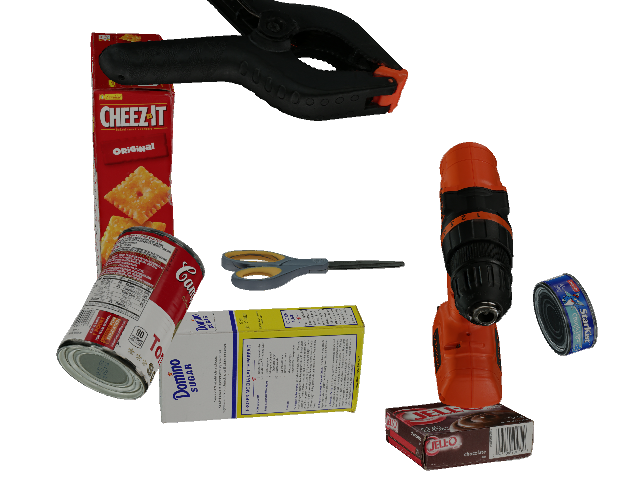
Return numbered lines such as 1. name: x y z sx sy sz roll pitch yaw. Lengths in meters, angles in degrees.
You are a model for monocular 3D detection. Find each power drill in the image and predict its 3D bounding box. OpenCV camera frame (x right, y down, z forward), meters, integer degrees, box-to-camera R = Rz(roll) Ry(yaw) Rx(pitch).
1. power drill: 0.120 0.043 0.835 0.057 0.188 0.184 1 41 4

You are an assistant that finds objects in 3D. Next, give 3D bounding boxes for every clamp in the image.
1. clamp: -0.038 -0.108 0.616 0.171 0.120 0.039 25 -29 9

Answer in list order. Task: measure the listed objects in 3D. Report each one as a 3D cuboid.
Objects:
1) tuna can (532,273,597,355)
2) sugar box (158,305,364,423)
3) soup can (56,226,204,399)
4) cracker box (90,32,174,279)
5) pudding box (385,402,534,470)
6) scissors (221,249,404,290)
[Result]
1. tuna can: 0.265 0.081 1.160 0.033 0.086 0.086 -17 3 -10
2. sugar box: -0.053 0.108 0.938 0.176 0.093 0.048 0 26 -8
3. soup can: -0.131 0.050 0.741 0.068 0.102 0.068 16 -35 11
4. cracker box: -0.165 -0.059 0.947 0.072 0.214 0.164 -2 27 -12
5. pudding box: 0.128 0.178 0.995 0.113 0.039 0.090 -1 8 -19
6. scissors: -0.011 0.035 1.158 0.202 0.016 0.096 5 22 5
